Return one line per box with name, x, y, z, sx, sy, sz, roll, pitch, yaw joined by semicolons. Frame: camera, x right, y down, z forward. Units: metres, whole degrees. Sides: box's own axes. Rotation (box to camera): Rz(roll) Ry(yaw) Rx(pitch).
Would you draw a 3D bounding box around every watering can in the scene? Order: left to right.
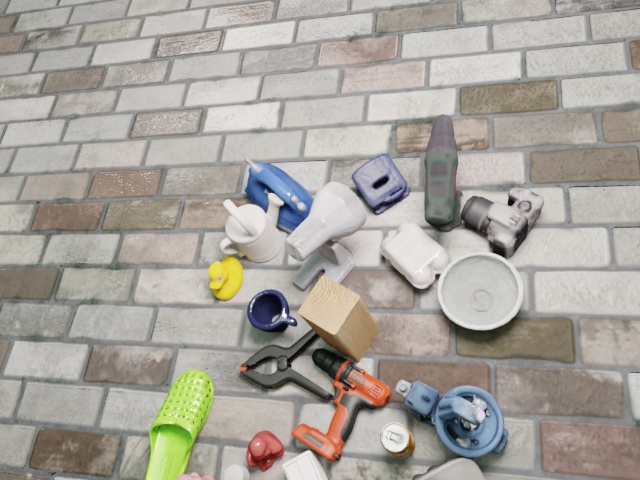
watering can;-0.159;-0.037;1.310;0.100;0.194;0.173;24;73;25

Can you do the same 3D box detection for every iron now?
iron;-0.080;-0.101;1.348;0.257;0.142;0.119;39;80;28

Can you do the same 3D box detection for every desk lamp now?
desk lamp;0.011;0.004;1.228;0.117;0.214;0.203;33;77;27

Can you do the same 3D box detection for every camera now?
camera;0.380;-0.057;1.214;0.136;0.101;0.143;32;77;27

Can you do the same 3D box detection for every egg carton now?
egg carton;0.207;0.032;1.240;0.107;0.069;0.150;-41;61;-6

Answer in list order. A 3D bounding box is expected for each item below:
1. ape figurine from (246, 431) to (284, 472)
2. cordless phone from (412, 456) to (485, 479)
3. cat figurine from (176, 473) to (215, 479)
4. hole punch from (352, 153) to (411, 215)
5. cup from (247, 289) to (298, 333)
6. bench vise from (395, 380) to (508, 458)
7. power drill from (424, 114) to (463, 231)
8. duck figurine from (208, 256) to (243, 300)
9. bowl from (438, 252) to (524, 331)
ape figurine;-0.114;0.414;1.133;0.077;0.092;0.076;-9;62;12
cordless phone;0.209;0.427;0.977;0.147;0.185;0.094;-32;60;0
cat figurine;-0.232;0.494;1.113;0.127;0.118;0.067;8;67;20
hole punch;0.142;-0.131;1.326;0.108;0.091;0.101;-34;60;-2
cup;-0.090;0.169;1.245;0.117;0.095;0.092;21;72;24
bench vise;0.225;0.311;1.010;0.207;0.220;0.121;4;66;18
power drill;0.261;-0.120;1.218;0.075;0.209;0.229;0;65;17
duck figurine;-0.228;0.079;1.335;0.077;0.086;0.104;7;67;20
bowl;0.324;0.113;1.162;0.167;0.075;0.167;-7;63;13
